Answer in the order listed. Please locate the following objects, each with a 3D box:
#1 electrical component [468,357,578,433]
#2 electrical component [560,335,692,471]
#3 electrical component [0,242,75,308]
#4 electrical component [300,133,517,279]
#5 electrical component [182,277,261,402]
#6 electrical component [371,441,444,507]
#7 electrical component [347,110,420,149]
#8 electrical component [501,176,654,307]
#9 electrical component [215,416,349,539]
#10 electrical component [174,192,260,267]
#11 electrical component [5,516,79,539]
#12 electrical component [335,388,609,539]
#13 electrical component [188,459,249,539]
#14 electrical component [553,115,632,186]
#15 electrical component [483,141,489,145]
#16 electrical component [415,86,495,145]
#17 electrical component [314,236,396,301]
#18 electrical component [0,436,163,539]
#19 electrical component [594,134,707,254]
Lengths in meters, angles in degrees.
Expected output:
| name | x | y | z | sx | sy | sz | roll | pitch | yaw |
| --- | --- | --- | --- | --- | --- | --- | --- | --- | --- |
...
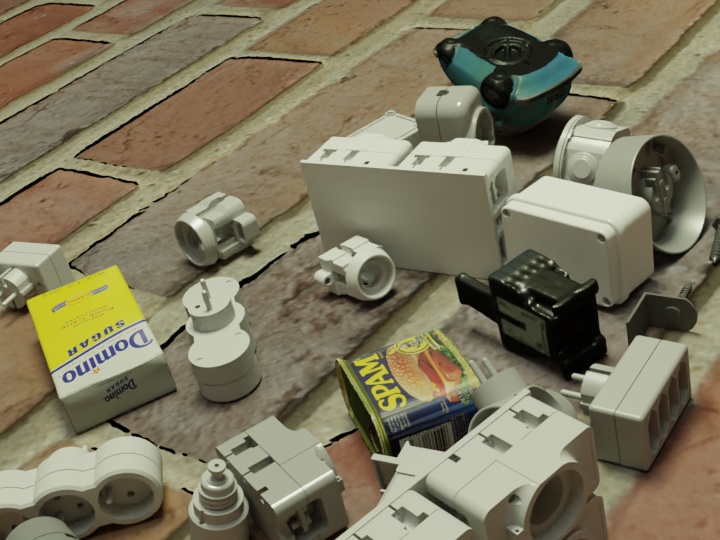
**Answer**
| name | x | y | z | sx | sy | sz | roll | pitch | yaw |
| --- | --- | --- | --- | --- | --- | --- | --- | --- | --- |
| electrical component | 0.100 | 0.091 | 0.718 | 0.077 | 0.044 | 0.079 | -3 | 55 | -55 |
| electrical component | 0.177 | 0.086 | 0.743 | 0.076 | 0.047 | 0.083 | 10 | 39 | 35 |
| electrical component | -0.339 | 0.013 | 1.075 | 0.066 | 0.047 | 0.076 | 4 | 36 | 28 |
| electrical component | 0.050 | -0.061 | 0.973 | 0.186 | 0.105 | 0.060 | 8 | 38 | 32 |
| electrical component | -0.123 | 0.043 | 0.912 | 0.052 | 0.073 | 0.138 | -16 | 32 | -3 |
| electrical component | 0.042 | 0.151 | 0.702 | 0.081 | 0.042 | 0.063 | 5 | 38 | 30 |
| electrical component | 0.023 | -0.113 | 1.110 | 0.096 | 0.061 | 0.062 | -33 | 36 | -26 |
| electrical component | 0.178 | -0.024 | 0.889 | 0.057 | 0.078 | 0.113 | -34 | 36 | -33 |
| electrical component | -0.051 | 0.146 | 0.740 | 0.056 | 0.050 | 0.089 | -27 | 33 | -23 |
| electrical component | -0.147 | -0.039 | 1.068 | 0.057 | 0.058 | 0.078 | -34 | 36 | -33 |
| electrical component | -0.211 | 0.198 | 0.723 | 0.055 | 0.055 | 0.047 | -30 | 31 | -23 |
| electrical component | 0.060 | 0.168 | 0.607 | 0.186 | 0.105 | 0.060 | -33 | 36 | -27 |
| electrical component | -0.095 | 0.159 | 0.719 | 0.040 | 0.078 | 0.040 | 2 | 34 | -1 |
| electrical component | 0.215 | -0.100 | 0.994 | 0.051 | 0.080 | 0.080 | 14 | 41 | 31 |
| electrical component | 0.102 | -0.084 | 1.025 | 0.042 | 0.081 | 0.063 | 2 | 58 | 25 |
| electrical component | 0.098 | -0.135 | 1.080 | 0.059 | 0.095 | 0.053 | 3 | 36 | 27 |
| electrical component | 0.000 | 0.000 | 0.957 | 0.066 | 0.048 | 0.055 | -30 | 27 | -23 |
| electrical component | -0.214 | 0.155 | 0.792 | 0.138 | 0.052 | 0.073 | -16 | 31 | -2 |
| electrical component | 0.246 | -0.066 | 0.913 | 0.064 | 0.099 | 0.099 | 11 | 39 | 45 |
